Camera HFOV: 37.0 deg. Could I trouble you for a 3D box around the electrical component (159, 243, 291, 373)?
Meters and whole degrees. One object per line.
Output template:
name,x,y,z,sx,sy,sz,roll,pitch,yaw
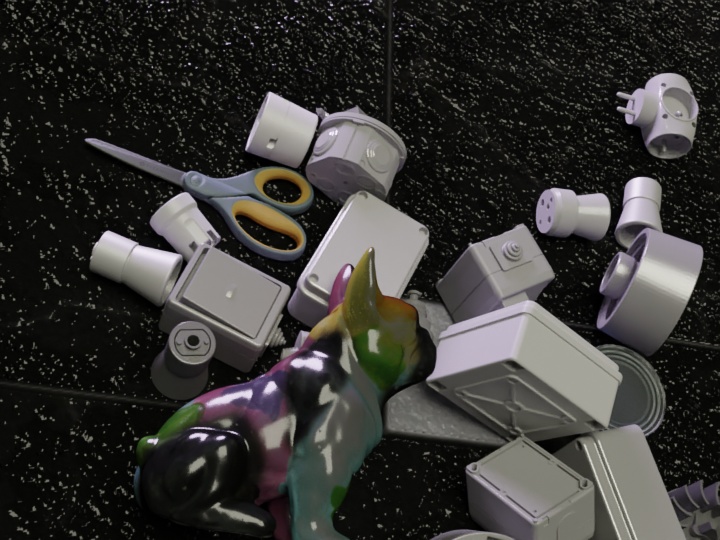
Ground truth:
electrical component,-0.099,0.031,0.837,0.096,0.061,0.061,27,58,-4

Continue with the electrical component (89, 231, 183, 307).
electrical component,-0.177,-0.004,0.842,0.065,0.044,0.044,23,58,-1

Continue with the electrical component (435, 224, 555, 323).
electrical component,0.117,0.010,0.903,0.062,0.096,0.061,-20,72,-27

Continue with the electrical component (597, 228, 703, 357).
electrical component,0.246,0.015,0.942,0.060,0.108,0.108,25,57,3

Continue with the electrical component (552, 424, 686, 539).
electrical component,0.197,0.187,0.847,0.057,0.078,0.113,-6,65,-25

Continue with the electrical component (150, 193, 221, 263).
electrical component,-0.141,-0.033,0.871,0.040,0.040,0.046,-38,86,-31

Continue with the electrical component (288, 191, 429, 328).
electrical component,0.000,0.000,0.891,0.078,0.057,0.113,31,57,-1

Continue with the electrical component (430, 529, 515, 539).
electrical component,0.080,0.241,0.781,0.108,0.060,0.108,1,84,-12

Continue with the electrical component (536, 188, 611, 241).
electrical component,0.197,-0.051,0.995,0.055,0.045,0.045,5,61,-16

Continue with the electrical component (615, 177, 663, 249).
electrical component,0.268,-0.056,1.025,0.044,0.044,0.065,22,53,-7

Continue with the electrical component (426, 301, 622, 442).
electrical component,0.128,0.084,0.845,0.109,0.109,0.056,36,58,-22

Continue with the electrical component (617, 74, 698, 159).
electrical component,0.296,-0.160,1.088,0.079,0.044,0.077,14,60,-12

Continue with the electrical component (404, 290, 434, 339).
electrical component,0.041,0.053,0.887,0.040,0.040,0.078,15,59,-11

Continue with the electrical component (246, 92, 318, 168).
electrical component,-0.067,-0.120,0.934,0.047,0.055,0.055,22,58,-12

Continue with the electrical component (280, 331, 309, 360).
electrical component,-0.023,0.075,0.851,0.081,0.043,0.043,12,60,-13

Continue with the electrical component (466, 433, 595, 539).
electrical component,0.126,0.177,0.828,0.062,0.061,0.096,-25,35,-26

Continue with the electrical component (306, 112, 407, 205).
electrical component,-0.004,-0.094,0.928,0.080,0.080,0.051,24,63,-5

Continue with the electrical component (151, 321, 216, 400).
electrical component,-0.130,0.066,0.805,0.044,0.065,0.044,8,61,-15
